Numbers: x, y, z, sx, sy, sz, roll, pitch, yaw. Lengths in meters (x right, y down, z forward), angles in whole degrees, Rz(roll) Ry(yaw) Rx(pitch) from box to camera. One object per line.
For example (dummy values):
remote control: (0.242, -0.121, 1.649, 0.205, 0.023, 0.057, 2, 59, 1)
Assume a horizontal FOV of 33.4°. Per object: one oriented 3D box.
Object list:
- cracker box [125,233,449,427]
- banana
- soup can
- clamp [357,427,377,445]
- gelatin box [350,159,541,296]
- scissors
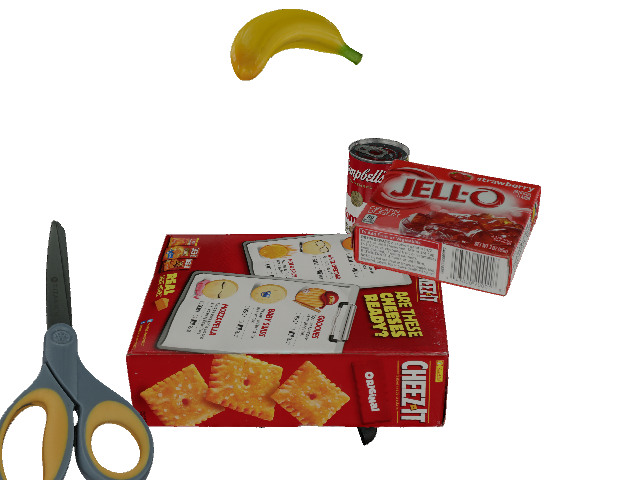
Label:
cracker box: (-0.019, 0.063, 0.778, 0.213, 0.072, 0.164, 0, 30, 3)
banana: (-0.031, -0.184, 0.983, 0.070, 0.037, 0.197, 38, 32, 20)
soup can: (0.062, -0.056, 1.202, 0.068, 0.102, 0.068, 2, 27, -1)
clamp: (0.025, 0.130, 1.024, 0.120, 0.039, 0.171, 16, 46, 24)
gelatin box: (0.070, -0.010, 0.593, 0.089, 0.030, 0.073, 13, 38, 18)
scissors: (-0.135, 0.070, 0.627, 0.096, 0.201, 0.016, 14, -45, -8)
